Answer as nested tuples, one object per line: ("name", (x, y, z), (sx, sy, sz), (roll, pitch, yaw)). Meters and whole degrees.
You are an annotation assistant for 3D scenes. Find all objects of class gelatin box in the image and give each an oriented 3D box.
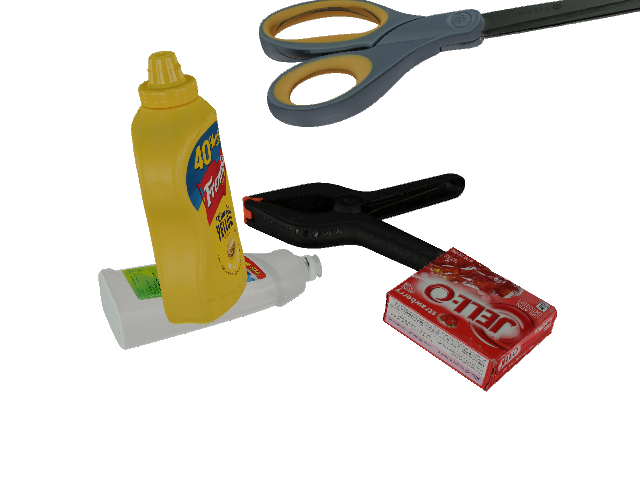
("gelatin box", (0.098, 0.049, 0.703), (0.089, 0.030, 0.073), (33, 45, 29))

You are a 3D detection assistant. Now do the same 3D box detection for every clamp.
("clamp", (0.034, -0.026, 0.990), (0.210, 0.036, 0.164), (7, 31, 16))

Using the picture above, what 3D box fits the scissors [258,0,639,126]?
("scissors", (0.059, -0.090, 0.520), (0.202, 0.096, 0.016), (5, -38, 21))

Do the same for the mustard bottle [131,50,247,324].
("mustard bottle", (-0.098, -0.042, 0.773), (0.058, 0.191, 0.096), (-1, 26, 16))

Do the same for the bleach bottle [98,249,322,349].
("bleach bottle", (-0.121, 0.053, 1.236), (0.250, 0.068, 0.103), (-13, 35, -20))
